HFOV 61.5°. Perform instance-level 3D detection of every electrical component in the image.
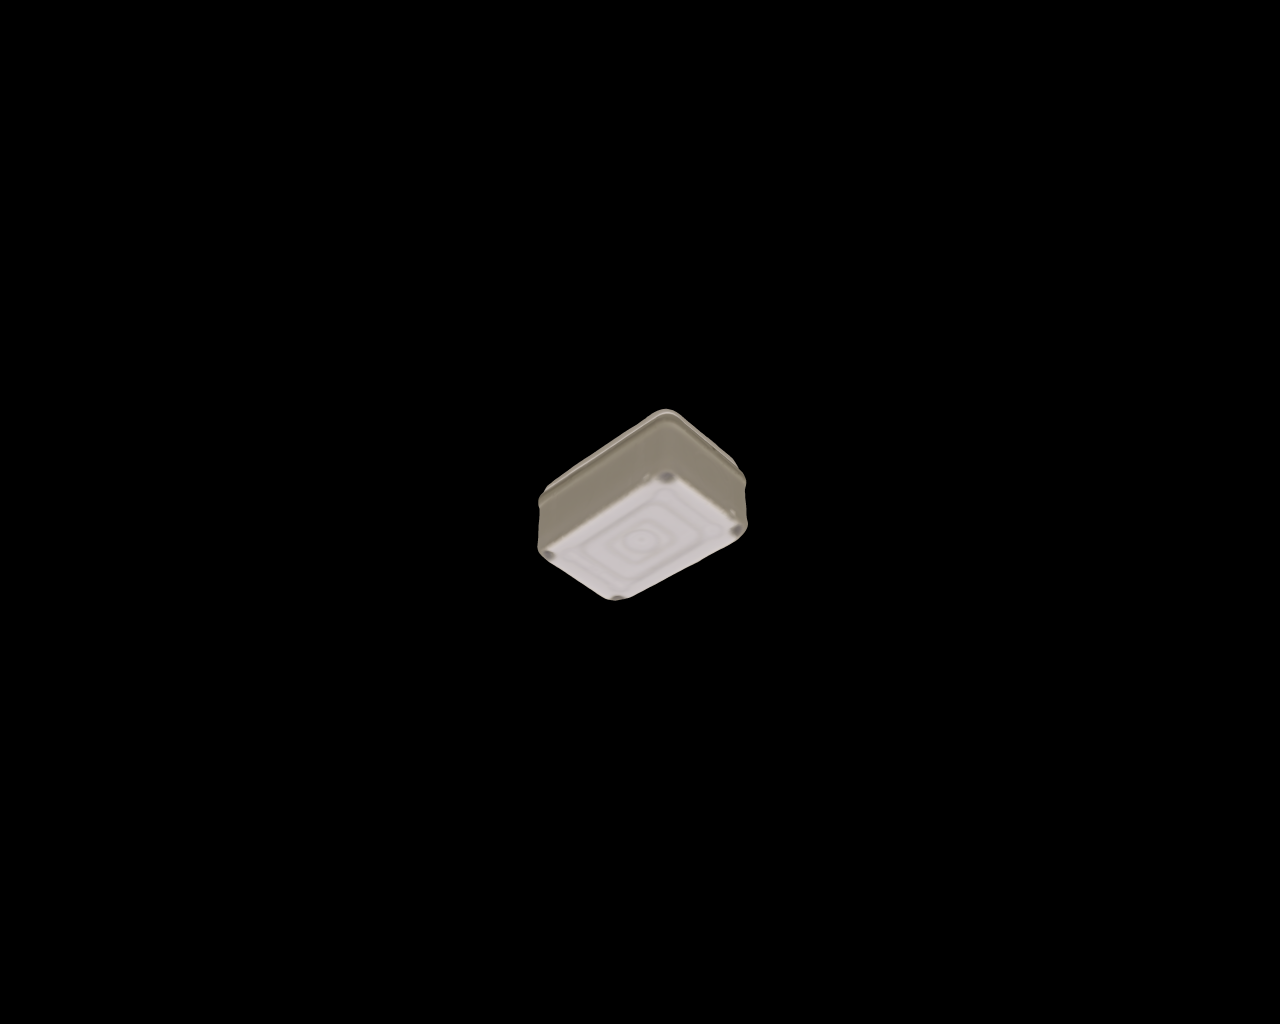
[{"bbox_3d":[0.001,-0.003,0.650,0.113,0.057,0.078,-31,-50,30],"label":"electrical component"}]
